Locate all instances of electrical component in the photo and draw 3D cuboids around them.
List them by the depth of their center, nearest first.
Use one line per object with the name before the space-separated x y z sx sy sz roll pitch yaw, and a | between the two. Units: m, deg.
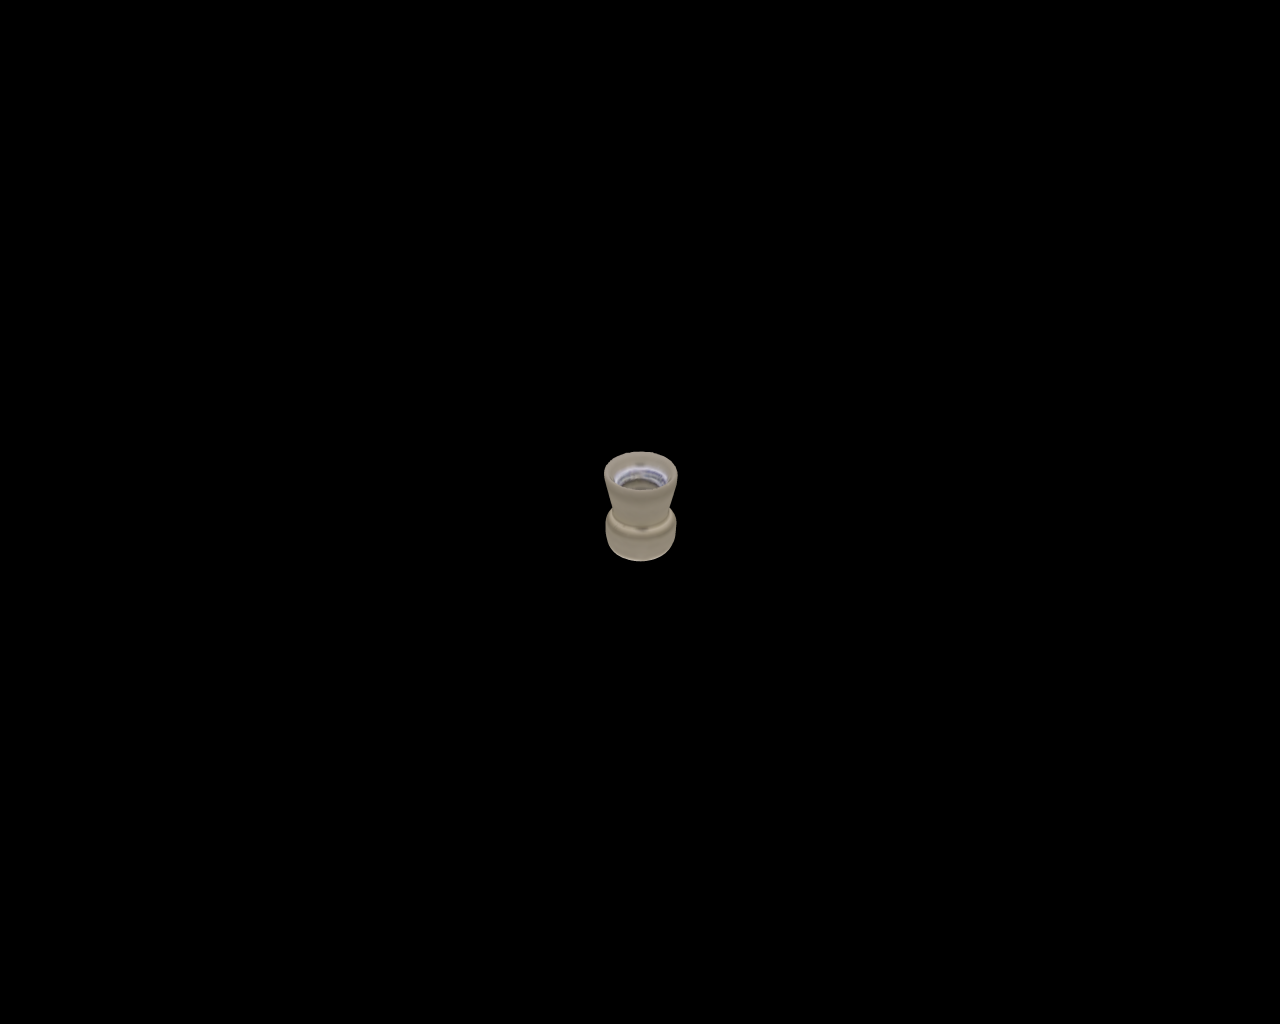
electrical component | 0.001 -0.003 0.650 0.045 0.055 0.045 0 35 0
